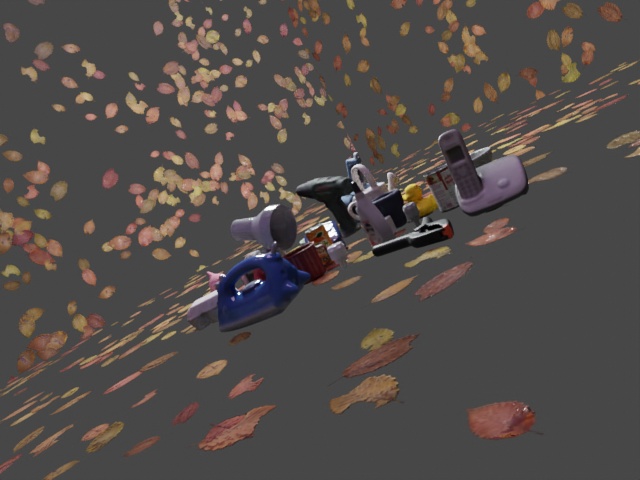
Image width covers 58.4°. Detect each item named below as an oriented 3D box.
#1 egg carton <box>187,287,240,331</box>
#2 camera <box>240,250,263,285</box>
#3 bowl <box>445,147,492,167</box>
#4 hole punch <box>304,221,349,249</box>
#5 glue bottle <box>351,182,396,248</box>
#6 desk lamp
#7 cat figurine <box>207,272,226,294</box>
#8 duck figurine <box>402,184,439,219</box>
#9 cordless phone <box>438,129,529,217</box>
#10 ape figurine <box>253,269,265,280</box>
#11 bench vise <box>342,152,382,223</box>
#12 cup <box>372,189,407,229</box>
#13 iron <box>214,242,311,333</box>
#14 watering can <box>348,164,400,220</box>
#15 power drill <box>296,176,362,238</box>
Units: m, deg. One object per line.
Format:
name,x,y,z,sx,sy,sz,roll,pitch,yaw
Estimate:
egg carton,-0.282,0.179,1.537,0.150,0.069,0.107,-27,7,0
camera,-0.165,0.072,1.738,0.143,0.101,0.137,-26,8,13
bowl,0.405,-0.187,1.573,0.167,0.075,0.167,-27,7,4
hole punch,0.015,0.006,1.585,0.108,0.091,0.101,-27,8,7
glue bottle,0.115,-0.059,1.349,0.037,0.173,0.078,-31,9,-26
desk lamp,-0.139,0.024,1.534,0.202,0.213,0.118,-22,9,36
cat figurine,-0.287,0.137,1.659,0.067,0.118,0.127,-29,8,-10
duck figurine,0.259,-0.108,1.512,0.078,0.086,0.104,-33,9,-35
cordless phone,0.332,-0.155,1.179,0.147,0.185,0.094,-24,8,25
ape figurine,-0.139,0.104,1.458,0.076,0.092,0.078,-25,8,15
bench vise,0.119,-0.172,1.931,0.207,0.220,0.122,-24,8,23
cup,0.190,-0.078,1.520,0.091,0.095,0.118,-25,8,18
iron,-0.158,0.109,1.292,0.257,0.141,0.119,-24,8,23
watering can,0.150,-0.128,1.614,0.173,0.194,0.100,-34,10,-40
power drill,0.036,-0.106,1.819,0.229,0.208,0.076,-19,11,47
